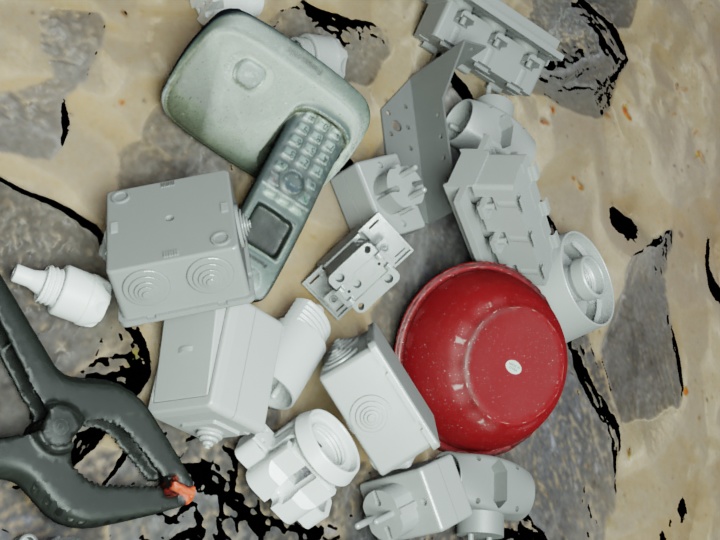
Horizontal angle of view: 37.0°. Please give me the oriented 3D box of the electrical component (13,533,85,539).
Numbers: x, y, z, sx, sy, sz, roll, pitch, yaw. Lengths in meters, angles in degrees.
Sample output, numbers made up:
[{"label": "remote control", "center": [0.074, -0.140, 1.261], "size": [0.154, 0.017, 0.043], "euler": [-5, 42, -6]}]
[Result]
[{"label": "electrical component", "center": [-0.176, 0.182, 0.629], "size": [0.048, 0.055, 0.066], "euler": [-29, 92, -40]}]

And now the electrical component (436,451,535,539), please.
[{"label": "electrical component", "center": [0.094, 0.187, 0.839], "size": [0.077, 0.043, 0.079], "euler": [18, 64, -31]}]

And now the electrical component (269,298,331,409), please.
[{"label": "electrical component", "center": [-0.048, 0.057, 0.781], "size": [0.043, 0.043, 0.081], "euler": [44, 52, -16]}]

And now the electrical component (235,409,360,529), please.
[{"label": "electrical component", "center": [-0.038, 0.132, 0.739], "size": [0.078, 0.057, 0.058], "euler": [48, 20, -12]}]

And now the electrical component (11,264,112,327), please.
[{"label": "electrical component", "center": [-0.194, 0.012, 0.694], "size": [0.061, 0.035, 0.035], "euler": [24, 60, -25]}]

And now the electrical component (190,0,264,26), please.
[{"label": "electrical component", "center": [-0.105, -0.213, 0.844], "size": [0.046, 0.040, 0.040], "euler": [-25, 89, -34]}]

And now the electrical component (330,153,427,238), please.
[{"label": "electrical component", "center": [0.025, -0.060, 0.858], "size": [0.047, 0.077, 0.065], "euler": [-18, 85, -40]}]

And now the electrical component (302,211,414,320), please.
[{"label": "electrical component", "center": [0.000, 0.000, 0.817], "size": [0.081, 0.064, 0.042], "euler": [-43, 105, 3]}]

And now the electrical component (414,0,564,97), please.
[{"label": "electrical component", "center": [0.115, -0.211, 0.987], "size": [0.121, 0.079, 0.063], "euler": [26, 88, -27]}]

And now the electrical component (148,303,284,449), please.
[{"label": "electrical component", "center": [-0.099, 0.070, 0.717], "size": [0.061, 0.062, 0.096], "euler": [36, 53, -43]}]

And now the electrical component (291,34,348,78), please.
[{"label": "electrical component", "center": [-0.045, -0.170, 0.869], "size": [0.062, 0.043, 0.043], "euler": [-1, 74, -36]}]

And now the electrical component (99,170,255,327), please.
[{"label": "electrical component", "center": [-0.120, -0.017, 0.705], "size": [0.100, 0.048, 0.099], "euler": [-11, 43, -3]}]

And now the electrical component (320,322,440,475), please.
[{"label": "electrical component", "center": [0.013, 0.093, 0.783], "size": [0.048, 0.099, 0.099], "euler": [-32, 95, 4]}]

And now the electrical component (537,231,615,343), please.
[{"label": "electrical component", "center": [0.184, 0.015, 0.975], "size": [0.099, 0.064, 0.099], "euler": [27, 52, -41]}]

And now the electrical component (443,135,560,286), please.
[{"label": "electrical component", "center": [0.122, -0.041, 0.898], "size": [0.078, 0.063, 0.121], "euler": [-64, 144, -34]}]

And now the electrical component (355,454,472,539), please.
[{"label": "electrical component", "center": [0.028, 0.171, 0.775], "size": [0.077, 0.066, 0.047], "euler": [-13, 81, -48]}]

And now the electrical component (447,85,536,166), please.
[{"label": "electrical component", "center": [0.120, -0.133, 0.980], "size": [0.077, 0.043, 0.079], "euler": [27, 58, -26]}]
